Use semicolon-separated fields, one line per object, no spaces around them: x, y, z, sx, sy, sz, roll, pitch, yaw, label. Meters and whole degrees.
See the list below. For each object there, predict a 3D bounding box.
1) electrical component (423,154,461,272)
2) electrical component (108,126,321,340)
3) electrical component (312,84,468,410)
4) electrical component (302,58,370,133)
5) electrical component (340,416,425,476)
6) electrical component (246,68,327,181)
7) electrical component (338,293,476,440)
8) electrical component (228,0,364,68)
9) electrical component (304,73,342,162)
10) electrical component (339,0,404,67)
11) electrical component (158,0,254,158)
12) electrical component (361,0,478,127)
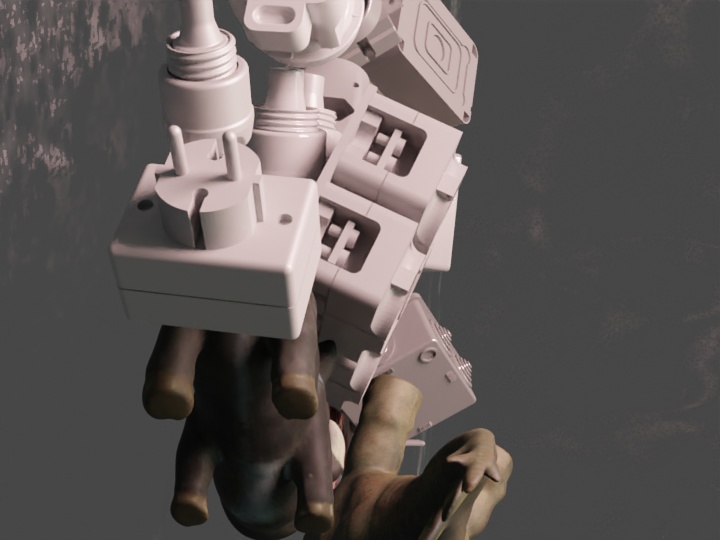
0.044;-0.053;0.989;0.109;0.056;0.108;177;-81;-72;electrical component
-0.051;-0.020;0.379;0.076;0.066;0.047;88;11;-47;electrical component
0.000;0.000;0.586;0.186;0.060;0.105;106;10;-67;electrical component
-0.003;-0.083;0.650;0.043;0.079;0.077;85;13;-62;electrical component
0.017;0.146;0.909;0.138;0.074;0.052;136;-44;-81;electrical component
-0.038;-0.069;0.535;0.043;0.043;0.062;-57;151;-74;electrical component
0.026;0.077;0.770;0.099;0.100;0.048;55;8;-43;electrical component
-0.029;-0.131;0.500;0.057;0.058;0.078;67;30;-70;electrical component
-0.031;-0.075;0.585;0.043;0.043;0.062;2;93;-83;electrical component
-0.006;-0.156;0.668;0.048;0.066;0.055;63;8;16;electrical component
-0.059;-0.075;0.402;0.035;0.035;0.061;-74;166;-54;electrical component
0.035;-0.160;0.806;0.113;0.057;0.078;39;53;-47;electrical component
